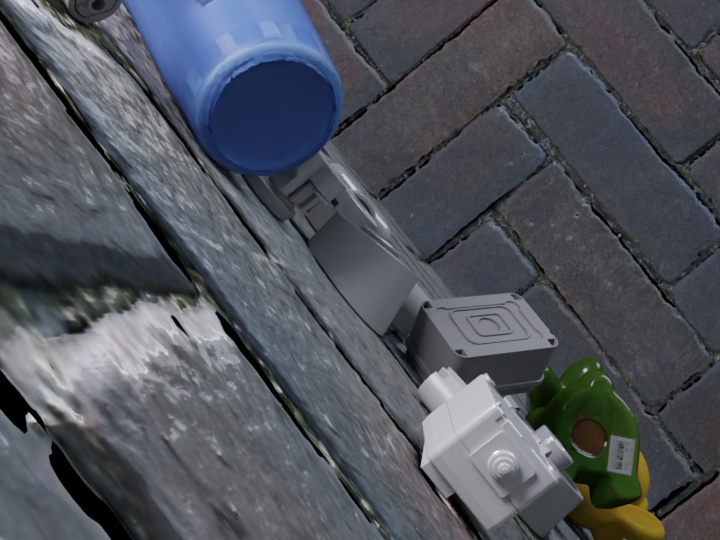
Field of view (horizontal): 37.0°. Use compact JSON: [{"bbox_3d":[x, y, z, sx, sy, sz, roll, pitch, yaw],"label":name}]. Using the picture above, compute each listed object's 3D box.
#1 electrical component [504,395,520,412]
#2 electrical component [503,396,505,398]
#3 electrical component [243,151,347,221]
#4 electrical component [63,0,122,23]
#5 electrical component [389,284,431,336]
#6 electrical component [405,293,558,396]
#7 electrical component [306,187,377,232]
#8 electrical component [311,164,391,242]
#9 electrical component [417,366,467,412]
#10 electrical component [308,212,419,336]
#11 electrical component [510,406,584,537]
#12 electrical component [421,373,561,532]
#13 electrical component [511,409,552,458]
[{"bbox_3d":[0.126,0.125,1.123,0.081,0.043,0.043,54,6,25],"label":"electrical component"},{"bbox_3d":[0.101,0.105,1.023,0.075,0.047,0.083,48,6,-49],"label":"electrical component"},{"bbox_3d":[-0.055,-0.076,0.847,0.078,0.057,0.058,55,6,31],"label":"electrical component"},{"bbox_3d":[-0.173,-0.185,0.662,0.065,0.044,0.044,59,8,26],"label":"electrical component"},{"bbox_3d":[0.027,0.015,1.009,0.077,0.044,0.079,46,7,-50],"label":"electrical component"},{"bbox_3d":[0.105,0.069,0.948,0.113,0.057,0.078,-4,40,-29],"label":"electrical component"},{"bbox_3d":[-0.018,-0.049,1.036,0.055,0.047,0.055,51,5,-7],"label":"electrical component"},{"bbox_3d":[-0.014,-0.058,1.099,0.095,0.054,0.059,50,5,-13],"label":"electrical component"},{"bbox_3d":[0.071,0.102,0.827,0.046,0.040,0.040,49,3,24],"label":"electrical component"},{"bbox_3d":[0.000,0.000,0.906,0.099,0.064,0.099,39,0,0],"label":"electrical component"},{"bbox_3d":[0.147,0.167,0.924,0.108,0.060,0.108,51,5,-6],"label":"electrical component"},{"bbox_3d":[0.075,0.113,0.653,0.061,0.061,0.096,51,5,-5],"label":"electrical component"},{"bbox_3d":[0.116,0.143,0.853,0.047,0.055,0.055,50,4,20],"label":"electrical component"}]
